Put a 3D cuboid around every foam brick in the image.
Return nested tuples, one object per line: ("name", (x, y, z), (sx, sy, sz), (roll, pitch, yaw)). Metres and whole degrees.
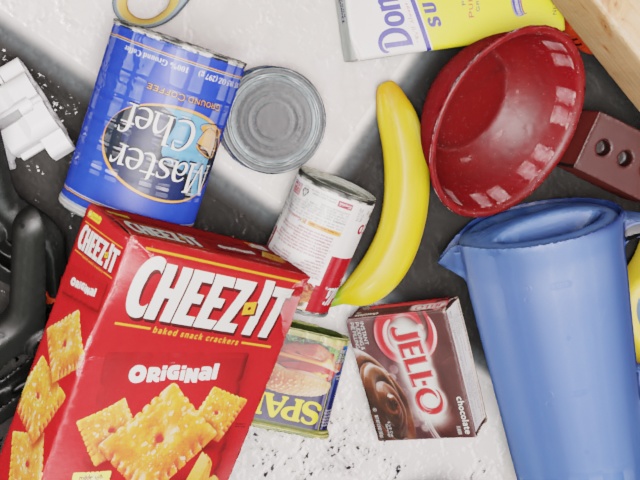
("foam brick", (0.244, -0.070, 0.892), (0.078, 0.051, 0.053), (23, 94, -13))

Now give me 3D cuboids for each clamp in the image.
("clamp", (-0.238, -0.022, 0.786), (0.171, 0.120, 0.039), (47, 43, -30))
("clamp", (-0.214, 0.063, 0.798), (0.210, 0.036, 0.164), (-46, 146, 9))

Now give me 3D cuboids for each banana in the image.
("banana", (0.055, -0.027, 0.870), (0.069, 0.037, 0.198), (15, 95, -13))

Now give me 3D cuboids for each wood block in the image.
("wood block", (0.281, -0.140, 0.815), (0.091, 0.090, 0.206), (-42, 100, 2))

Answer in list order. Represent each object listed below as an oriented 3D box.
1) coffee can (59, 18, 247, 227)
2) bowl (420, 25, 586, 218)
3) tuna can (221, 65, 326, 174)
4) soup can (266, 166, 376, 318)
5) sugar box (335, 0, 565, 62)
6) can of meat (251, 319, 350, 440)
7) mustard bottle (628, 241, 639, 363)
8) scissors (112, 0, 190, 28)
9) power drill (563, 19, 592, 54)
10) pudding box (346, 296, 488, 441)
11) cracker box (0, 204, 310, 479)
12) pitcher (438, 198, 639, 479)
("coffee can", (-0.124, -0.081, 0.790), (0.102, 0.103, 0.140), (17, 99, -13))
("bowl", (0.133, -0.101, 0.845), (0.161, 0.055, 0.162), (-21, 130, -28))
("tuna can", (-0.039, -0.095, 0.844), (0.086, 0.034, 0.086), (-2, 99, -11))
("soup can", (-0.006, 0.001, 0.841), (0.068, 0.068, 0.102), (21, 102, -13))
("sugar box", (0.101, -0.199, 0.849), (0.176, 0.048, 0.093), (-11, 99, -10))
("can of meat", (-0.033, 0.107, 0.865), (0.102, 0.057, 0.084), (14, 93, -12))
("mustard bottle", (0.301, 0.048, 0.917), (0.096, 0.058, 0.192), (21, 95, -19))
("scissors", (-0.074, -0.200, 0.815), (0.201, 0.016, 0.096), (10, 104, -1))
("power drill", (0.319, -0.186, 0.887), (0.187, 0.057, 0.184), (42, 93, -11))
("pudding box", (0.080, 0.106, 0.872), (0.090, 0.039, 0.113), (-9, 105, 31))
("cracker box", (-0.118, 0.098, 0.760), (0.163, 0.072, 0.214), (14, 101, -43))
("pitcher", (0.207, 0.092, 0.869), (0.144, 0.149, 0.243), (-22, 106, -30))
